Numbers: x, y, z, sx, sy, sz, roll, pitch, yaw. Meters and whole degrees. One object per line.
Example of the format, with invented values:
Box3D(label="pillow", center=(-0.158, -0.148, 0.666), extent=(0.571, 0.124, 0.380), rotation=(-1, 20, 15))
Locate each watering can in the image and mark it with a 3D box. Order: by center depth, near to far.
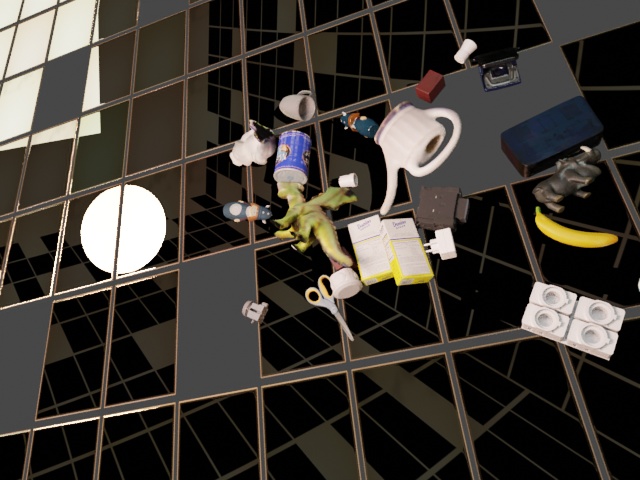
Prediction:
Box3D(label="watering can", center=(0.239, -0.253, 1.468), extent=(0.346, 0.103, 0.228), rotation=(-47, 57, 6))

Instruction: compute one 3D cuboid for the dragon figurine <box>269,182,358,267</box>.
Box3D(label="dragon figurine", center=(0.004, -0.073, 1.449), extent=(0.414, 0.119, 0.246), rotation=(27, 62, 37))

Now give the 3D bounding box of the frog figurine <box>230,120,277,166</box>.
Box3D(label="frog figurine", center=(-0.216, -0.294, 1.678), extent=(0.139, 0.123, 0.156), rotation=(53, 127, 24))
